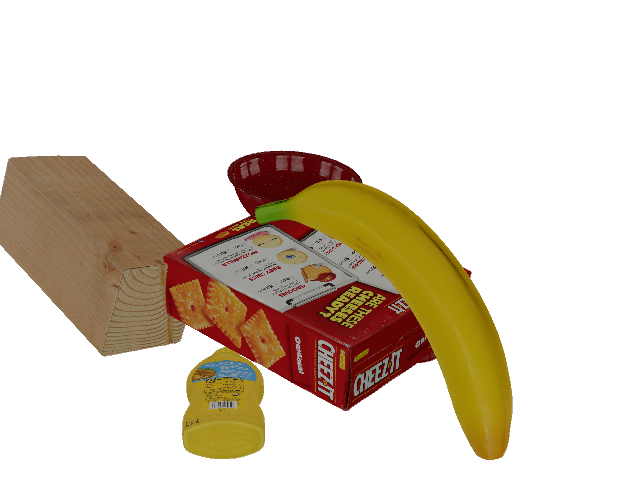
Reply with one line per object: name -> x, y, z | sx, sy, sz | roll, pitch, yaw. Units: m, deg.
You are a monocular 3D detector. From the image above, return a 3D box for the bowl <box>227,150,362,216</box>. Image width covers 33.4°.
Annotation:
bowl -> -0.033, -0.052, 1.270 | 0.162, 0.055, 0.162 | 6, 26, -3

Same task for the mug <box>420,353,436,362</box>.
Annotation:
mug -> 0.121, 0.092, 1.266 | 0.117, 0.081, 0.093 | 0, 23, -8

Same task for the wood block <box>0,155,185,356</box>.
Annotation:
wood block -> -0.211, 0.007, 0.995 | 0.090, 0.091, 0.206 | -6, 34, -45

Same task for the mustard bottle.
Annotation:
mustard bottle -> -0.118, 0.189, 1.313 | 0.096, 0.058, 0.191 | -2, 27, -3

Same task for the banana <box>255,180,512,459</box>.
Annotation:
banana -> 0.052, 0.031, 0.600 | 0.070, 0.198, 0.037 | -47, -10, 28

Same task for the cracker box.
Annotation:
cracker box -> -0.005, 0.047, 0.923 | 0.214, 0.072, 0.163 | 24, 36, 36
